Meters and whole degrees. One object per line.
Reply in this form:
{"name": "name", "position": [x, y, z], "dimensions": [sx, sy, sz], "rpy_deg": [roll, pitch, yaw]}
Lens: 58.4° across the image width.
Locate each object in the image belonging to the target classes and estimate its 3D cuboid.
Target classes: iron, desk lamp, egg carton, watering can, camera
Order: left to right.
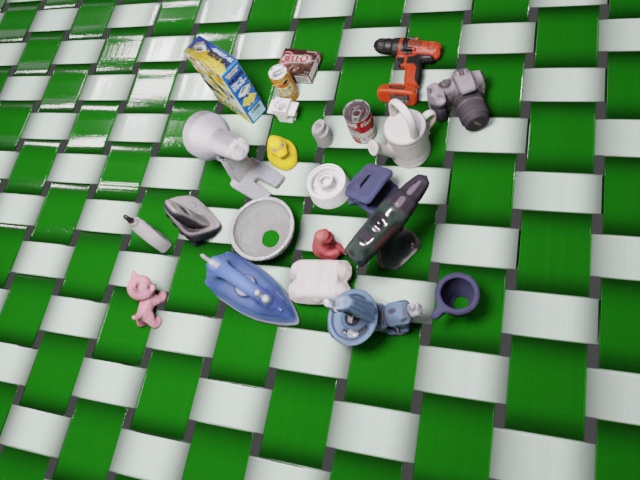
{"name": "desk lamp", "position": [-0.218, -0.213, 1.435], "dimensions": [0.202, 0.214, 0.118], "rpy_deg": [31, 79, 25]}
{"name": "iron", "position": [-0.165, 0.110, 1.324], "dimensions": [0.257, 0.142, 0.119], "rpy_deg": [29, 79, 25]}
{"name": "egg carton", "position": [0.001, 0.098, 1.321], "dimensions": [0.150, 0.069, 0.107], "rpy_deg": [-1, 68, 16]}
{"name": "watering can", "position": [0.195, -0.252, 1.340], "dimensions": [0.100, 0.194, 0.173], "rpy_deg": [32, 80, 26]}
{"name": "camera", "position": [0.342, -0.334, 1.384], "dimensions": [0.143, 0.101, 0.136], "rpy_deg": [-18, 64, 9]}

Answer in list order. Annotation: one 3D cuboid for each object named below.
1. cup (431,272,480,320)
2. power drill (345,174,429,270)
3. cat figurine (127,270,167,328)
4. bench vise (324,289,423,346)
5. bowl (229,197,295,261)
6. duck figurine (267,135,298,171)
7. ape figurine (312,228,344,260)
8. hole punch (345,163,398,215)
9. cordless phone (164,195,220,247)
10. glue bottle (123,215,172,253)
{"name": "cup", "position": [0.283, 0.134, 1.208], "dimensions": [0.118, 0.095, 0.091], "rpy_deg": [-43, 63, -4]}
{"name": "power drill", "position": [0.159, -0.021, 1.246], "dimensions": [0.230, 0.209, 0.075], "rpy_deg": [-44, 63, -4]}
{"name": "cat figurine", "position": [-0.436, 0.142, 1.404], "dimensions": [0.067, 0.118, 0.128], "rpy_deg": [-3, 67, 15]}
{"name": "bench vise", "position": [0.097, 0.140, 1.190], "dimensions": [0.207, 0.220, 0.121], "rpy_deg": [-26, 63, 5]}
{"name": "bowl", "position": [-0.132, -0.018, 1.406], "dimensions": [0.167, 0.075, 0.167], "rpy_deg": [-6, 66, 14]}
{"name": "duck figurine", "position": [-0.108, -0.240, 1.486], "dimensions": [0.077, 0.086, 0.104], "rpy_deg": [-33, 63, 1]}
{"name": "ape figurine", "position": [0.012, 0.005, 1.344], "dimensions": [0.076, 0.092, 0.078], "rpy_deg": [-10, 65, 12]}
{"name": "hole punch", "position": [0.117, -0.128, 1.369], "dimensions": [0.100, 0.091, 0.109], "rpy_deg": [33, 80, 26]}
{"name": "cordless phone", "position": [-0.344, -0.075, 1.430], "dimensions": [0.094, 0.185, 0.147], "rpy_deg": [-46, 63, -5]}
{"name": "glue bottle", "position": [-0.444, -0.026, 1.446], "dimensions": [0.078, 0.173, 0.037], "rpy_deg": [39, 83, 27]}
